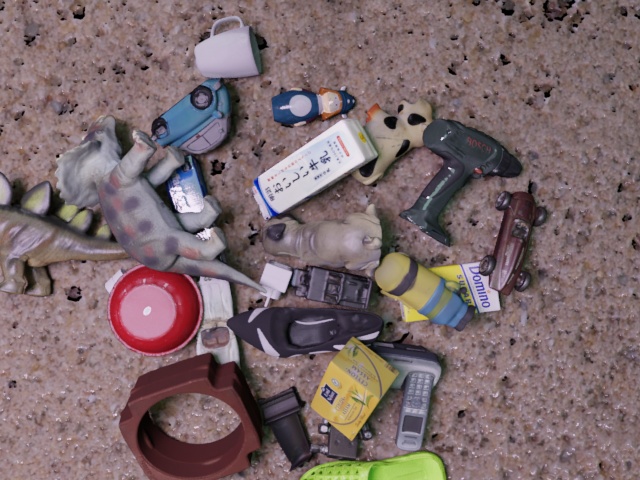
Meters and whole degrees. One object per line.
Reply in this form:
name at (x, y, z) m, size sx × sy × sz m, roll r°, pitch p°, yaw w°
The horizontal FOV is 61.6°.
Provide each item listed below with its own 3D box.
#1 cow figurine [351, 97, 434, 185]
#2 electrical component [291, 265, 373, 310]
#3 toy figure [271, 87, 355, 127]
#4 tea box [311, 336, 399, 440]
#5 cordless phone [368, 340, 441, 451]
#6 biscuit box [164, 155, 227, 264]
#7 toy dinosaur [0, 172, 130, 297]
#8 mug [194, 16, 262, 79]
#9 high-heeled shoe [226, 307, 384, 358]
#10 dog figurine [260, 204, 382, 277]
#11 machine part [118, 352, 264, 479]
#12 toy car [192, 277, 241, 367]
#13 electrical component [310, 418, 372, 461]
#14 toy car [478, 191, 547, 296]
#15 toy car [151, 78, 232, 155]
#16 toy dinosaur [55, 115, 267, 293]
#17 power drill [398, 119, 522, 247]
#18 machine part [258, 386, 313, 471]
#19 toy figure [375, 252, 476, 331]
cow figurine at (0.128, -0.179, 0.961) m, size 0.127 × 0.085 × 0.195 m, roll 43°, pitch 84°, yaw 4°
electrical component at (0.017, 0.079, 0.932) m, size 0.134 × 0.115 × 0.058 m, roll 12°, pitch 86°, yaw -5°
toy figure at (-0.010, -0.241, 0.970) m, size 0.154 × 0.058 × 0.064 m, roll -8°, pitch 128°, yaw -5°
tea box at (0.054, 0.249, 0.891) m, size 0.098 × 0.169 × 0.068 m, roll 34°, pitch 50°, yaw 17°
cordless phone at (0.129, 0.276, 0.952) m, size 0.147 × 0.089 × 0.184 m, roll 8°, pitch 92°, yaw -4°
biscuit box at (-0.222, -0.045, 0.947) m, size 0.063 × 0.059 × 0.202 m, roll -16°, pitch 89°, yaw -3°
toy dinosaur at (-0.496, -0.005, 0.910) m, size 0.471 × 0.105 × 0.198 m, roll 12°, pitch 84°, yaw -11°
mug at (-0.167, -0.336, 0.950) m, size 0.107 × 0.081 × 0.109 m, roll -12°, pitch 94°, yaw 5°
high-heeled shoe at (-0.021, 0.144, 0.895) m, size 0.249 × 0.145 × 0.086 m, roll 8°, pitch 66°, yaw -22°
dog figurine at (-0.002, 0.001, 0.909) m, size 0.191 × 0.172 × 0.121 m, roll 2°, pitch 78°, yaw -11°
machine part at (-0.209, 0.301, 0.897) m, size 0.201 × 0.087 × 0.201 m, roll -19°, pitch 113°, yaw 2°
toy car at (-0.184, 0.155, 0.946) m, size 0.074 × 0.056 × 0.201 m, roll -8°, pitch 89°, yaw -4°
electrical component at (0.039, 0.346, 0.953) m, size 0.102 × 0.045 × 0.078 m, roll 15°, pitch 56°, yaw 0°
toy car at (0.348, 0.001, 0.963) m, size 0.089 × 0.053 × 0.202 m, roll 26°, pitch 67°, yaw -7°
toy car at (-0.210, -0.203, 0.934) m, size 0.162 × 0.109 × 0.102 m, roll -38°, pitch 109°, yaw 5°
toy dinosaur at (-0.272, -0.033, 0.865) m, size 0.192 × 0.131 × 0.404 m, roll -32°, pitch 93°, yaw 17°
power drill at (0.246, -0.093, 0.948) m, size 0.232 × 0.086 × 0.207 m, roll 26°, pitch 103°, yaw -36°
machine part at (-0.053, 0.337, 0.960) m, size 0.084 × 0.039 × 0.138 m, roll -20°, pitch 88°, yaw -9°
toy figure at (0.178, 0.085, 0.908) m, size 0.180 × 0.089 × 0.082 m, roll 35°, pitch 78°, yaw 4°
